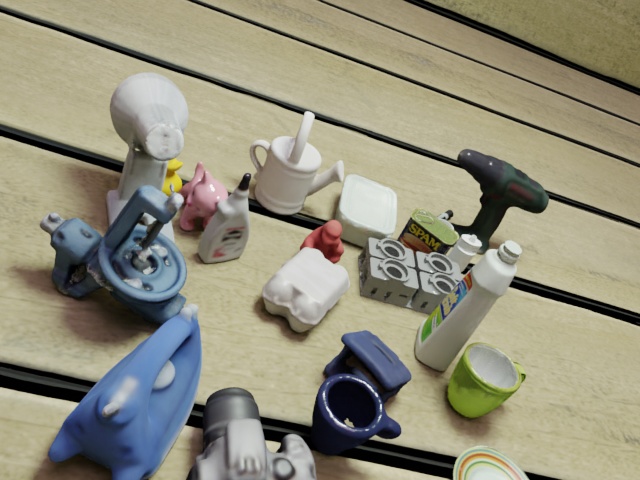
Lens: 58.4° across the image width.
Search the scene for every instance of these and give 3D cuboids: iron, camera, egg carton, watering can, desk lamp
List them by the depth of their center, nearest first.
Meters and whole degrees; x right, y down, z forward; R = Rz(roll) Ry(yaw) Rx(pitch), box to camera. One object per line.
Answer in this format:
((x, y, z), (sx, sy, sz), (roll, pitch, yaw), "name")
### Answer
((-0.082, 0.241, 0.668), (0.143, 0.100, 0.136), (8, 41, -21), "camera")
((-0.194, 0.151, 0.675), (0.118, 0.141, 0.258), (26, 38, 0), "iron")
((-0.266, -0.128, 0.898), (0.118, 0.213, 0.203), (2, 44, -28), "desk lamp")
((-0.021, 0.076, 0.919), (0.107, 0.069, 0.150), (34, 38, 10), "egg carton")
((-0.041, -0.148, 1.066), (0.173, 0.194, 0.100), (8, 41, -22), "watering can")

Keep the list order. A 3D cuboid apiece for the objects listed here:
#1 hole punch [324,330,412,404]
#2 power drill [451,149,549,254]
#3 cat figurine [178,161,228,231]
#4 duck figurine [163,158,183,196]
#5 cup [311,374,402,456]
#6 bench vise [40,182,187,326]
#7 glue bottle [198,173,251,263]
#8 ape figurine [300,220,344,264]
((0.077, 0.180, 0.837), (0.108, 0.091, 0.101), (44, 41, 22), "hole punch")
((0.345, -0.075, 1.190), (0.230, 0.208, 0.075), (13, 39, -16), "power drill")
((-0.194, -0.077, 0.959), (0.067, 0.117, 0.127), (2, 44, -27), "cat figurine")
((-0.285, -0.136, 1.000), (0.104, 0.086, 0.077), (29, 38, 3), "duck figurine")
((0.038, 0.241, 0.741), (0.118, 0.095, 0.092), (25, 38, -1), "cup")
((-0.261, 0.009, 0.738), (0.208, 0.219, 0.121), (14, 39, -15), "bench vise")
((-0.137, -0.036, 0.899), (0.078, 0.173, 0.037), (-14, 53, -40), "glue bottle")
((0.009, 0.004, 1.002), (0.078, 0.092, 0.076), (19, 38, -9), "ape figurine")
